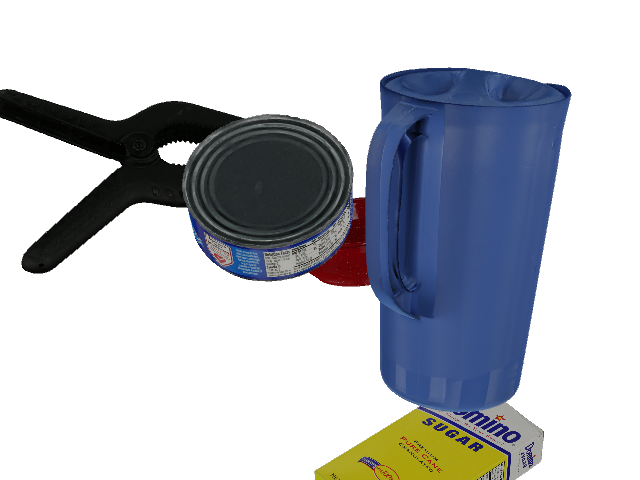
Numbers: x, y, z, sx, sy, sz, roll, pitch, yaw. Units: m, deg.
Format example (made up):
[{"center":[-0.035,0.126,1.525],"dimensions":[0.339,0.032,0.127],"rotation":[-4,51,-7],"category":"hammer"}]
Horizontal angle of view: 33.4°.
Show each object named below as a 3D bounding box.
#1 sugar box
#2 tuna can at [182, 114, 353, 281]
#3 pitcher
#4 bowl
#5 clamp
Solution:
[{"center":[0.092,0.187,0.888],"dimensions":[0.176,0.048,0.093],"rotation":[-29,43,-27],"category":"sugar box"},{"center":[-0.026,-0.022,0.544],"dimensions":[0.086,0.086,0.034],"rotation":[0,-36,4],"category":"tuna can"},{"center":[0.096,0.001,0.780],"dimensions":[0.149,0.243,0.145],"rotation":[0,19,-5],"category":"pitcher"},{"center":[0.039,0.004,1.036],"dimensions":[0.162,0.055,0.162],"rotation":[-7,16,2],"category":"bowl"},{"center":[-0.141,-0.053,0.812],"dimensions":[0.209,0.164,0.036],"rotation":[-4,-31,-14],"category":"clamp"}]
